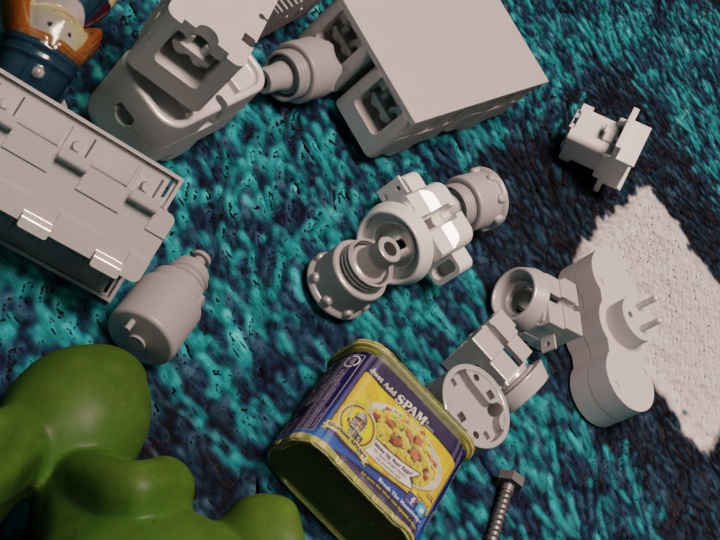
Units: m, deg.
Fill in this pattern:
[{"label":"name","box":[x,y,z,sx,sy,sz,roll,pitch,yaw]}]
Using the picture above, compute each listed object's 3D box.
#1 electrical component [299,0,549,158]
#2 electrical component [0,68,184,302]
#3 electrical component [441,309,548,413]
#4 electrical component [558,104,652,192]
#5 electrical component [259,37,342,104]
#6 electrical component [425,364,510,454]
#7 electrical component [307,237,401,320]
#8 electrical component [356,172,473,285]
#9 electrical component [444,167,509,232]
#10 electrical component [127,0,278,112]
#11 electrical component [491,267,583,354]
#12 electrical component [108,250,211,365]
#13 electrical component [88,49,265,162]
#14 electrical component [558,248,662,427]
[{"label":"electrical component","box":[0.050,-0.158,0.818,0.186,0.060,0.105,-24,83,-47]},{"label":"electrical component","box":[-0.160,-0.043,0.554,0.121,0.063,0.078,31,89,-23]},{"label":"electrical component","box":[0.095,0.066,0.734,0.055,0.048,0.066,48,43,3]},{"label":"electrical component","box":[0.206,-0.107,0.917,0.064,0.081,0.042,25,69,8]},{"label":"electrical component","box":[-0.046,-0.134,0.734,0.062,0.043,0.043,-27,84,-46]},{"label":"electrical component","box":[0.059,0.094,0.683,0.055,0.047,0.055,21,53,-30]},{"label":"electrical component","box":[0.000,0.000,0.678,0.048,0.062,0.048,21,53,-31]},{"label":"electrical component","box":[0.034,-0.023,0.726,0.057,0.058,0.078,-28,85,-50]},{"label":"electrical component","box":[0.074,-0.048,0.787,0.062,0.048,0.048,-18,77,-39]},{"label":"electrical component","box":[-0.086,-0.139,0.602,0.050,0.056,0.089,36,47,-20]},{"label":"electrical component","box":[0.129,0.027,0.788,0.055,0.048,0.066,26,50,-38]},{"label":"electrical component","box":[-0.105,0.017,0.591,0.040,0.040,0.078,43,44,-13]},{"label":"electrical component","box":[-0.112,-0.104,0.645,0.053,0.059,0.095,54,43,-1]},{"label":"electrical component","box":[0.199,0.043,0.817,0.052,0.074,0.138,21,53,-31]}]
